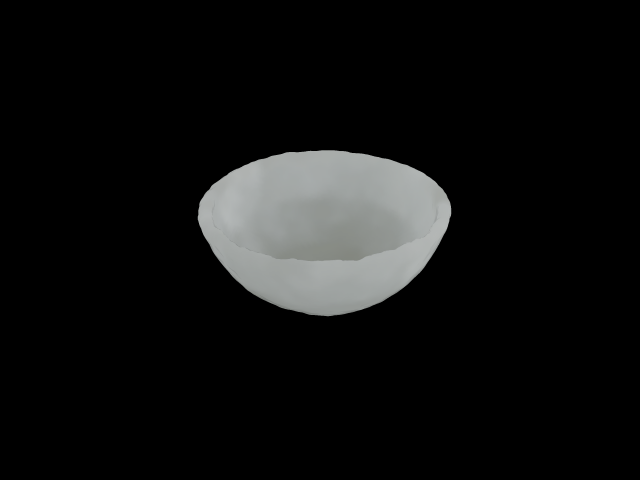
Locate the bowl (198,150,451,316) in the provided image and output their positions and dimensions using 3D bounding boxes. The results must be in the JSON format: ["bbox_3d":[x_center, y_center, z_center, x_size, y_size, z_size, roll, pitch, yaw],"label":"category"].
[{"bbox_3d":[0.004,0.001,0.400,0.167,0.075,0.167,0,31,0],"label":"bowl"}]
